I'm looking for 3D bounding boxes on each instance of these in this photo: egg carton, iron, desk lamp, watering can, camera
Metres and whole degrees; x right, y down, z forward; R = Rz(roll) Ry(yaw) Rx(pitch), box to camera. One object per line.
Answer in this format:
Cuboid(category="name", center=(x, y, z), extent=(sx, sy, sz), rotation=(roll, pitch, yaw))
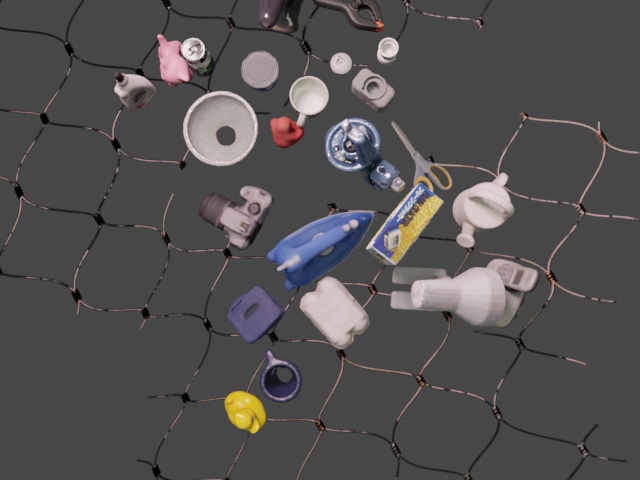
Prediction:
Cuboid(category="egg carton", center=(0.034, 0.161, 1.275), extent=(0.107, 0.069, 0.150), rotation=(-43, 88, -1))
Cuboid(category="iron", center=(0.011, 0.004, 1.245), extent=(0.258, 0.141, 0.118), rotation=(-33, 87, 0))
Cuboid(category="desk lamp", center=(0.260, 0.114, 1.201), extent=(0.203, 0.213, 0.118), rotation=(2, 88, 1))
Cuboid(category="watering can", center=(0.349, -0.064, 1.216), extent=(0.101, 0.194, 0.173), rotation=(10, 88, 2))
Cuboid(category="camera", center=(-0.191, -0.065, 1.272), extent=(0.137, 0.101, 0.143), rotation=(28, 89, 2))

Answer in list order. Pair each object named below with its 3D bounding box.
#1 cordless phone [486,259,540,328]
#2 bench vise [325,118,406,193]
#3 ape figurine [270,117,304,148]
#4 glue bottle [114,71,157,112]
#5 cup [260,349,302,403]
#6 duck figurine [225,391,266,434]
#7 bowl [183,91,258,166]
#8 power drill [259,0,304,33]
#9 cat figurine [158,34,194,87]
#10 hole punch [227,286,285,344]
Cuboid(category="cordless phone", center=(0.397, 0.115, 1.212), extent=(0.094, 0.185, 0.148), rotation=(21, 88, 2))
Cuboid(category="bench vise", center=(0.103, -0.191, 1.212), extent=(0.207, 0.219, 0.121), rotation=(23, 88, 2))
Cuboid(category="ape figurine", center=(-0.078, -0.249, 1.281), extent=(0.078, 0.092, 0.076), rotation=(36, 89, 2))
Cuboid(category="glue bottle", center=(-0.414, -0.333, 1.250), extent=(0.037, 0.173, 0.078), rotation=(40, 89, 3))
Cuboid(category="cup", center=(-0.088, 0.291, 1.259), extent=(0.091, 0.095, 0.118), rotation=(-25, 87, 0))
Cuboid(category="duck figurine", center=(-0.169, 0.385, 1.262), extent=(0.104, 0.086, 0.077), rotation=(43, 89, 2))
Cuboid(category="bowl", center=(-0.218, -0.244, 1.292), extent=(0.167, 0.074, 0.167), rotation=(0, 88, 1))
Cuboid(category="power drill", center=(-0.083, -0.533, 1.234), extent=(0.075, 0.208, 0.230), rotation=(10, 88, 2))
Cuboid(category="cat figurine", center=(-0.330, -0.397, 1.279), extent=(0.067, 0.117, 0.128), rotation=(-22, 87, 0))
Cuboid(category="hole punch", center=(-0.146, 0.165, 1.267), extent=(0.101, 0.091, 0.109), rotation=(44, 89, 3))
